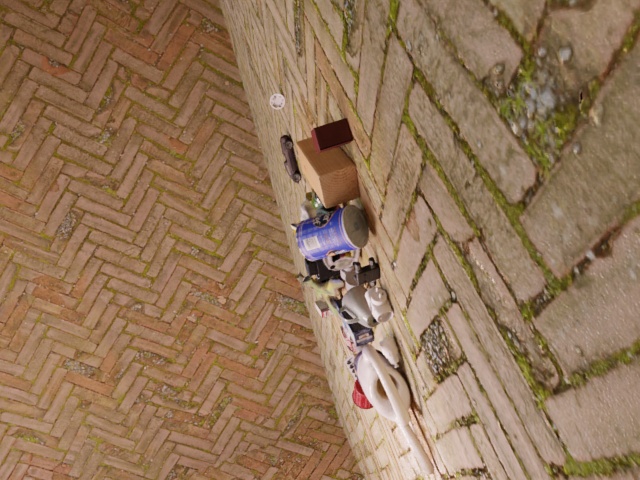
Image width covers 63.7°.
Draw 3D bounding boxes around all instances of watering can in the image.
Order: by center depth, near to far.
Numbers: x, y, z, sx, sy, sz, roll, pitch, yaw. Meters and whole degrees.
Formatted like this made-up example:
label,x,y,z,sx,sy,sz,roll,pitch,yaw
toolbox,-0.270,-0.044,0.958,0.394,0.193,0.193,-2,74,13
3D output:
label,x,y,z,sx,sy,sz,roll,pitch,yaw
watering can,0.183,0.415,1.331,0.346,0.104,0.225,65,174,-8

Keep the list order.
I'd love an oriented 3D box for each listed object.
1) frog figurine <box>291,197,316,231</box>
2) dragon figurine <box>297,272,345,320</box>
label,x,y,z,sx,sy,sz,roll,pitch,yaw
frog figurine,0.005,-0.076,1.501,0.136,0.160,0.123,31,175,-22
dragon figurine,0.050,0.199,1.871,0.240,0.123,0.412,55,168,-19
